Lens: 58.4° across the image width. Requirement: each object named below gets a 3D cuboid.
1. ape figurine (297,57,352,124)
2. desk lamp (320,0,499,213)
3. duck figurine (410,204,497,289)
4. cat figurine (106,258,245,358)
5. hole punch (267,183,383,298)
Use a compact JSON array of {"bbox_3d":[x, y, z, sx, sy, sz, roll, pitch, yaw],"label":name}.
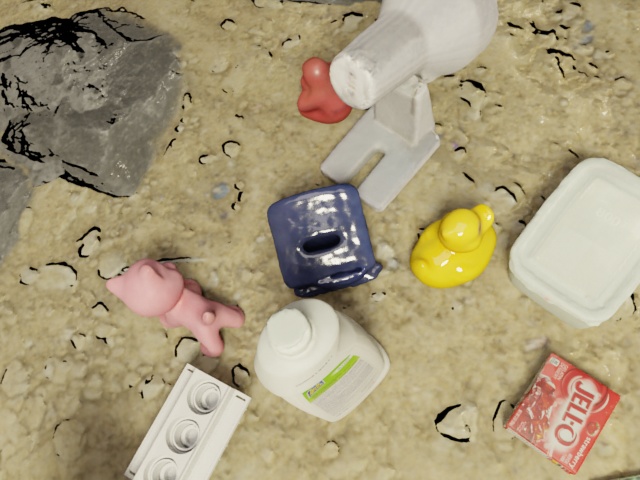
[{"bbox_3d":[0.002,-0.190,0.705,0.078,0.092,0.076,-36,67,-5],"label":"ape figurine"},{"bbox_3d":[0.086,-0.166,0.614,0.117,0.214,0.203,35,78,21],"label":"desk lamp"},{"bbox_3d":[0.142,0.001,0.606,0.104,0.086,0.077,-35,66,-5],"label":"duck figurine"},{"bbox_3d":[-0.158,0.064,0.616,0.127,0.118,0.067,25,75,19],"label":"cat figurine"},{"bbox_3d":[0.006,0.002,0.627,0.108,0.091,0.101,-15,66,4],"label":"hole punch"}]
